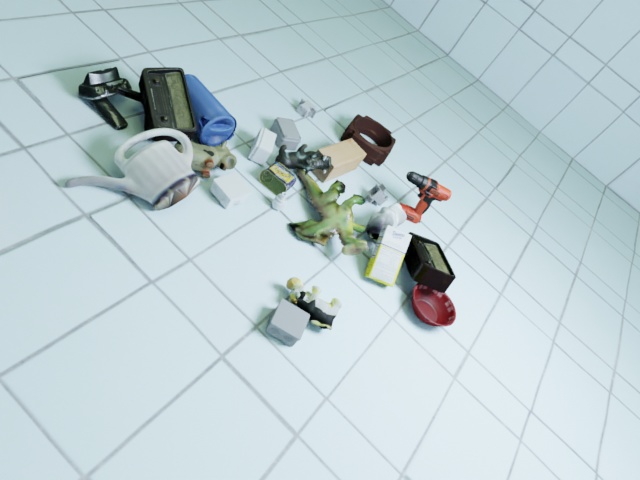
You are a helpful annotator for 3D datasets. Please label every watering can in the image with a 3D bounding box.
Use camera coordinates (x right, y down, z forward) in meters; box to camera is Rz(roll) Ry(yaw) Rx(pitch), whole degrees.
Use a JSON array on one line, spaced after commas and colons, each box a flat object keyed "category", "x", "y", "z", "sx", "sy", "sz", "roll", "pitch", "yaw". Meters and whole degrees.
[{"category": "watering can", "x": -0.478, "y": -0.171, "z": 1.397, "sx": 0.353, "sy": 0.225, "sz": 0.102, "roll": -40, "pitch": -4, "yaw": -30}]

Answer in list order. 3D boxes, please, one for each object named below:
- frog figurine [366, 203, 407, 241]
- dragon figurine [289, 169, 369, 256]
[{"category": "frog figurine", "x": 0.226, "y": -0.070, "z": 1.740, "sx": 0.123, "sy": 0.163, "sz": 0.134, "roll": 11, "pitch": -30, "yaw": 14}, {"category": "dragon figurine", "x": 0.005, "y": -0.083, "z": 1.647, "sx": 0.414, "sy": 0.119, "sz": 0.246, "roll": 35, "pitch": 44, "yaw": 24}]
